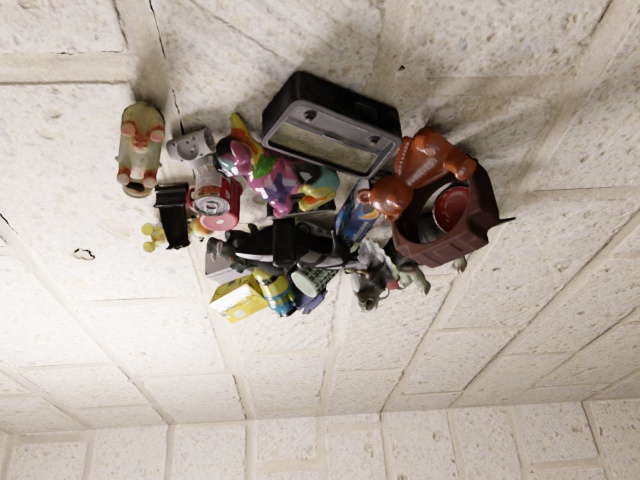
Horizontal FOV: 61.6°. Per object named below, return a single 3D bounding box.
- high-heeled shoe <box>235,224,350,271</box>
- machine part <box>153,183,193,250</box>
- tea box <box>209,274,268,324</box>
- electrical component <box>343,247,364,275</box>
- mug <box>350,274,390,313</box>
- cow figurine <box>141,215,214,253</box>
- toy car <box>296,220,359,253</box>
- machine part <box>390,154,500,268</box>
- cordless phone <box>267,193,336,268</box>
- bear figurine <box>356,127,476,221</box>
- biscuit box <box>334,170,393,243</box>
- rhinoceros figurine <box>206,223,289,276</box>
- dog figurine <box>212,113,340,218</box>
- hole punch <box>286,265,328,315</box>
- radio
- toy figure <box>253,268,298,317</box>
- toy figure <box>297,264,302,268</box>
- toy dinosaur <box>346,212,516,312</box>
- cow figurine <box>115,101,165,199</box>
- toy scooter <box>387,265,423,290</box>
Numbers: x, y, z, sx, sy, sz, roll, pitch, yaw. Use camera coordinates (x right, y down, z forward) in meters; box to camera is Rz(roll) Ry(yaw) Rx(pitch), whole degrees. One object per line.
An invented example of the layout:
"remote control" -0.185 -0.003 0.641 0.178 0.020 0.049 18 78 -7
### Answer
"high-heeled shoe" -0.055 0.034 1.190 0.249 0.086 0.145 -9 142 -3
"machine part" -0.299 -0.047 1.111 0.084 0.138 0.039 -4 -168 -8
"tea box" -0.211 0.154 1.469 0.170 0.068 0.098 -28 119 33
"electrical component" 0.073 0.051 1.383 0.119 0.048 0.074 -8 148 3
"mug" 0.140 0.147 1.492 0.110 0.107 0.080 4 150 -10
"cow figurine" -0.302 -0.018 1.189 0.167 0.068 0.098 -9 -175 10
"toy car" -0.003 -0.004 1.274 0.201 0.056 0.073 13 151 -24
"machine part" 0.242 -0.059 1.067 0.201 0.201 0.087 -29 141 35
"cordless phone" -0.037 -0.031 1.099 0.147 0.184 0.088 -6 145 3
"bear figurine" 0.170 -0.112 1.001 0.120 0.132 0.196 35 104 -23
"biscuit box" 0.093 -0.070 1.169 0.063 0.059 0.202 6 148 -17
"rhinoceros figurine" -0.159 0.027 1.200 0.190 0.112 0.073 18 157 -21
"dog figurine" -0.084 -0.143 0.984 0.192 0.108 0.219 -16 145 20
"hole punch" -0.039 0.123 1.430 0.092 0.116 0.142 21 141 -23
"radio" 0.025 -0.194 0.939 0.229 0.073 0.131 13 145 -28
"toy figure" -0.113 0.119 1.375 0.082 0.089 0.180 -19 111 0
"toy figure" -0.101 0.024 1.301 0.154 0.058 0.064 13 122 -21
"toy dinosaur" 0.239 0.009 1.253 0.405 0.131 0.192 -39 118 9
"cow figurine" -0.318 -0.152 0.943 0.085 0.127 0.194 6 133 -18
"toy scooter" 0.190 0.068 1.399 0.135 0.075 0.183 9 143 -22
